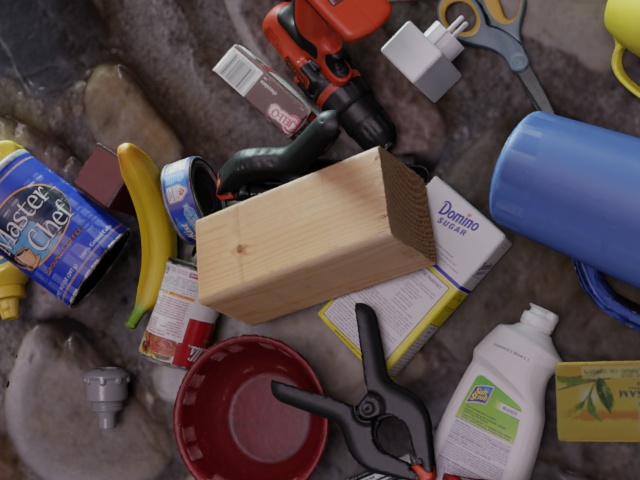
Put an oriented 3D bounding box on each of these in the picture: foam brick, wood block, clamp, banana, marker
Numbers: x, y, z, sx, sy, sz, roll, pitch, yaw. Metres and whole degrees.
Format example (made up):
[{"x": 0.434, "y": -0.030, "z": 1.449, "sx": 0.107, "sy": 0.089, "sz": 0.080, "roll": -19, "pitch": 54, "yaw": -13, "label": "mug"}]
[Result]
[{"x": -0.205, "y": -0.060, "z": 1.108, "sx": 0.051, "sy": 0.078, "sz": 0.053, "roll": 34, "pitch": 94, "yaw": 21, "label": "foam brick"}, {"x": -0.007, "y": 0.001, "z": 0.988, "sx": 0.206, "sy": 0.090, "sz": 0.091, "roll": -20, "pitch": 61, "yaw": 28, "label": "wood block"}, {"x": 0.035, "y": 0.154, "z": 0.956, "sx": 0.120, "sy": 0.039, "sz": 0.171, "roll": -37, "pitch": 66, "yaw": 12, "label": "clamp"}, {"x": -0.022, "y": -0.071, "z": 1.012, "sx": 0.210, "sy": 0.164, "sz": 0.036, "roll": -6, "pitch": 69, "yaw": 29, "label": "clamp"}, {"x": -0.171, "y": -0.009, "z": 1.076, "sx": 0.037, "sy": 0.069, "sz": 0.198, "roll": 7, "pitch": 113, "yaw": 18, "label": "banana"}, {"x": 0.035, "y": 0.233, "z": 1.013, "sx": 0.121, "sy": 0.020, "sz": 0.020, "roll": -26, "pitch": 75, "yaw": 16, "label": "marker"}]

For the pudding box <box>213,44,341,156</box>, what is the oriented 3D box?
[{"x": -0.041, "y": -0.136, "z": 1.049, "sx": 0.113, "sy": 0.090, "sz": 0.039, "roll": 45, "pitch": 98, "yaw": 20, "label": "pudding box"}]

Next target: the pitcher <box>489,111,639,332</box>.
[{"x": 0.270, "y": -0.013, "z": 0.907, "sx": 0.243, "sy": 0.145, "sz": 0.149, "roll": 23, "pitch": 79, "yaw": 25, "label": "pitcher"}]

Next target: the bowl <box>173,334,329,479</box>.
[{"x": -0.059, "y": 0.173, "z": 1.036, "sx": 0.162, "sy": 0.055, "sz": 0.162, "roll": -3, "pitch": 82, "yaw": 20, "label": "bowl"}]

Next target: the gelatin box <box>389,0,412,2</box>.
[{"x": 0.084, "y": -0.282, "z": 1.052, "sx": 0.073, "sy": 0.030, "sz": 0.089, "roll": 1, "pitch": 84, "yaw": 20, "label": "gelatin box"}]

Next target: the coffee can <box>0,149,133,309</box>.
[{"x": -0.278, "y": -0.011, "z": 1.093, "sx": 0.140, "sy": 0.103, "sz": 0.103, "roll": 37, "pitch": 97, "yaw": 0, "label": "coffee can"}]

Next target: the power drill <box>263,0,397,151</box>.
[{"x": 0.016, "y": -0.177, "z": 0.985, "sx": 0.057, "sy": 0.188, "sz": 0.184, "roll": -37, "pitch": 79, "yaw": -16, "label": "power drill"}]

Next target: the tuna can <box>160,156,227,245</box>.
[{"x": -0.125, "y": -0.040, "z": 1.071, "sx": 0.034, "sy": 0.086, "sz": 0.086, "roll": -18, "pitch": 78, "yaw": 16, "label": "tuna can"}]

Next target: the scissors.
[{"x": 0.169, "y": -0.170, "z": 1.015, "sx": 0.096, "sy": 0.016, "sz": 0.202, "roll": -13, "pitch": 79, "yaw": 20, "label": "scissors"}]

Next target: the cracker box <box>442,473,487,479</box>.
[{"x": 0.200, "y": 0.292, "z": 0.878, "sx": 0.213, "sy": 0.072, "sz": 0.164, "roll": 8, "pitch": 87, "yaw": -3, "label": "cracker box"}]

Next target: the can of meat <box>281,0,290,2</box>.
[{"x": -0.026, "y": -0.291, "z": 1.081, "sx": 0.084, "sy": 0.057, "sz": 0.102, "roll": 20, "pitch": 91, "yaw": 19, "label": "can of meat"}]

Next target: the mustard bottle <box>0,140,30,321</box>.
[{"x": -0.355, "y": -0.006, "z": 1.166, "sx": 0.096, "sy": 0.058, "sz": 0.191, "roll": -15, "pitch": 79, "yaw": 6, "label": "mustard bottle"}]

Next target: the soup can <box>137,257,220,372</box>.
[{"x": -0.136, "y": 0.075, "z": 1.071, "sx": 0.069, "sy": 0.068, "sz": 0.102, "roll": 17, "pitch": 89, "yaw": 21, "label": "soup can"}]

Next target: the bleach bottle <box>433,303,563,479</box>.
[{"x": 0.156, "y": 0.179, "z": 0.953, "sx": 0.103, "sy": 0.068, "sz": 0.251, "roll": 25, "pitch": 90, "yaw": 21, "label": "bleach bottle"}]

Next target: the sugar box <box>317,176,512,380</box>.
[{"x": 0.089, "y": 0.037, "z": 1.004, "sx": 0.176, "sy": 0.048, "sz": 0.093, "roll": -48, "pitch": 67, "yaw": 6, "label": "sugar box"}]
